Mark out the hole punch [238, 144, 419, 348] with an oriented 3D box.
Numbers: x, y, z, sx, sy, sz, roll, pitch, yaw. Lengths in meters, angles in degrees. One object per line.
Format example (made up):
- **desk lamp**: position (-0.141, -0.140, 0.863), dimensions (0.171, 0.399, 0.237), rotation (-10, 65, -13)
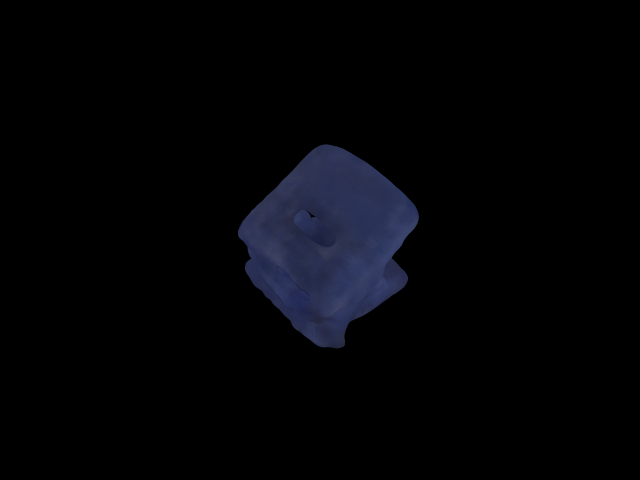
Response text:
- **hole punch**: position (0.004, 0.001, 0.400), dimensions (0.101, 0.091, 0.108), rotation (-32, 54, -27)
